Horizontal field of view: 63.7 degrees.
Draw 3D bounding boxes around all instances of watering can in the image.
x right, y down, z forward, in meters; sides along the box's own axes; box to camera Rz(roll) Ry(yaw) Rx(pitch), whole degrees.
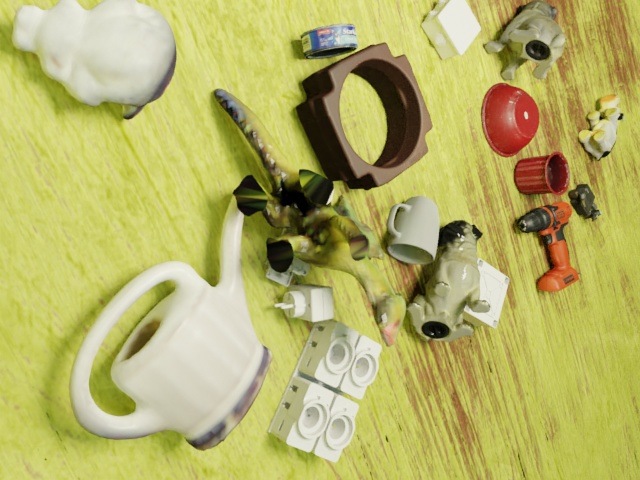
[{"bbox_3d":[-0.143,0.108,0.659,0.221,0.104,0.354,52,59,-24],"label":"watering can"}]

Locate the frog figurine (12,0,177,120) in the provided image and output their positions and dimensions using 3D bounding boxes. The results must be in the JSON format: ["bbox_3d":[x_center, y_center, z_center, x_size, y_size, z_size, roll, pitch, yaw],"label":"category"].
[{"bbox_3d":[-0.250,-0.222,0.584,0.158,0.124,0.137,27,94,-44],"label":"frog figurine"}]

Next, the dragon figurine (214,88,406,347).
[{"bbox_3d":[0.002,-0.037,0.742,0.416,0.121,0.241,61,16,20],"label":"dragon figurine"}]
